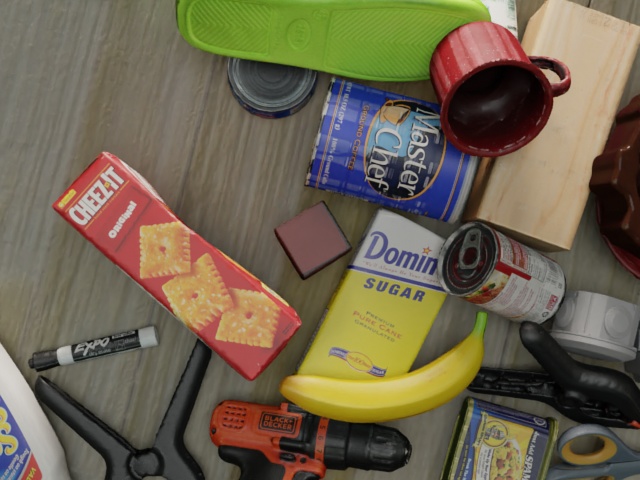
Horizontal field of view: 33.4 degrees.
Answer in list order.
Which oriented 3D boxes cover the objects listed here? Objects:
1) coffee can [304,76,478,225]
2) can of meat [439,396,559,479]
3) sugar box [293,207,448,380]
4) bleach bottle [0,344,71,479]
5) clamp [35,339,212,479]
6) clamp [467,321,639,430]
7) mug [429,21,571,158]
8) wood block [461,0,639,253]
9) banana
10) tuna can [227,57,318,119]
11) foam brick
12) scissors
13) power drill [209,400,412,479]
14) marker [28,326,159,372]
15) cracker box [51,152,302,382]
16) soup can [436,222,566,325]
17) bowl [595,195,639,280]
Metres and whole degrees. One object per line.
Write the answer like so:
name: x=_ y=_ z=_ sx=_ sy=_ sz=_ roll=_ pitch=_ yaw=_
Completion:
coffee can: x=0.066 y=-0.080 z=0.959 sx=0.140 sy=0.103 sz=0.103 roll=14 pitch=87 yaw=0
can of meat: x=0.161 y=0.200 z=0.973 sx=0.084 sy=0.057 sz=0.102 roll=16 pitch=88 yaw=1
sugar box: x=0.055 y=0.067 z=0.981 sx=0.093 sy=0.048 sz=0.176 roll=26 pitch=89 yaw=-3
bleach bottle: x=-0.280 y=0.184 z=0.966 sx=0.102 sy=0.068 sz=0.251 roll=-37 pitch=91 yaw=-1
clamp: x=-0.169 y=0.200 z=0.978 sx=0.164 sy=0.036 sz=0.210 roll=-7 pitch=88 yaw=-1
clamp: x=0.217 y=0.134 z=0.970 sx=0.171 sy=0.120 sz=0.039 roll=30 pitch=58 yaw=-16
mug: x=0.149 y=-0.131 z=0.888 sx=0.117 sy=0.081 sz=0.093 roll=-11 pitch=129 yaw=0
wood block: x=0.208 y=-0.101 z=0.968 sx=0.090 sy=0.091 sz=0.206 roll=19 pitch=88 yaw=-1
banana: x=0.065 y=0.125 z=0.942 sx=0.197 sy=0.037 sz=0.069 roll=-18 pitch=80 yaw=-10
tuna can: x=-0.044 y=-0.158 z=0.996 sx=0.086 sy=0.034 sz=0.086 roll=0 pitch=87 yaw=-1
foam brick: x=-0.006 y=0.001 z=0.968 sx=0.053 sy=0.078 sz=0.051 roll=-32 pitch=87 yaw=-4
scissors: x=0.296 y=0.191 z=0.972 sx=0.201 sy=0.016 sz=0.096 roll=-15 pitch=125 yaw=-2
power drill: x=-0.023 y=0.234 z=0.927 sx=0.184 sy=0.057 sz=0.187 roll=6 pitch=57 yaw=13
marker: x=-0.210 y=0.102 z=0.990 sx=0.121 sy=0.020 sz=0.020 roll=-13 pitch=88 yaw=-1
cracker box: x=-0.115 y=0.024 z=0.922 sx=0.213 sy=0.164 sz=0.072 roll=42 pitch=86 yaw=1
soup can: x=0.163 y=0.032 z=0.951 sx=0.102 sy=0.069 sz=0.068 roll=24 pitch=87 yaw=-36
bowl: x=0.327 y=-0.032 z=0.984 sx=0.162 sy=0.055 sz=0.162 roll=0 pitch=88 yaw=-1
